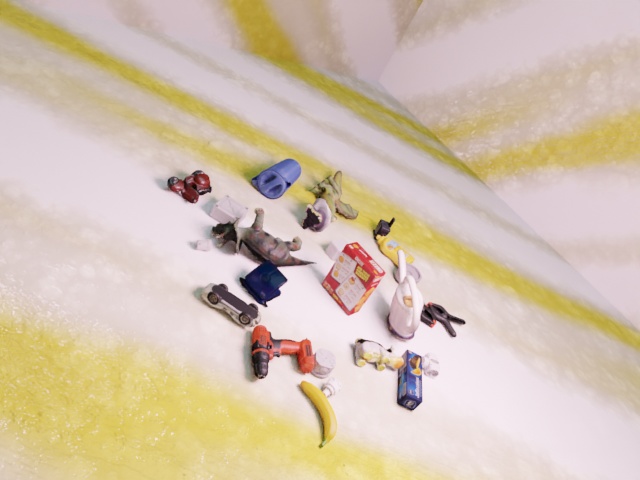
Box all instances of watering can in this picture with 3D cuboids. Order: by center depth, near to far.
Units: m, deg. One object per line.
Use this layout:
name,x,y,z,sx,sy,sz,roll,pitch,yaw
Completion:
watering can,0.311,0.214,1.896,0.104,0.219,0.356,5,37,-7

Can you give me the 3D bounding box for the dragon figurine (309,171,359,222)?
dragon figurine,0.086,-0.188,2.395,0.243,0.120,0.417,51,36,0

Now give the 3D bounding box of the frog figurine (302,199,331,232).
frog figurine,0.007,-0.109,2.170,0.123,0.136,0.161,4,18,30
